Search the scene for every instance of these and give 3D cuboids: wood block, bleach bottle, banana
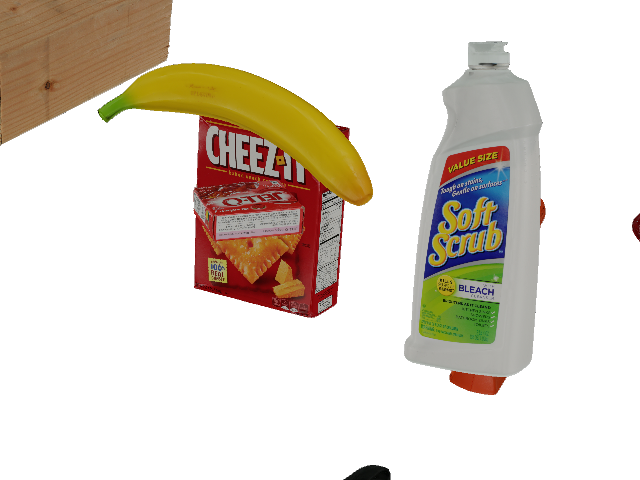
[{"bbox_3d":[-0.231,-0.176,0.930,0.090,0.091,0.205,30,42,21],"label":"wood block"},{"bbox_3d":[0.119,-0.026,0.825,0.103,0.251,0.068,7,14,30],"label":"bleach bottle"},{"bbox_3d":[-0.050,-0.082,0.737,0.198,0.069,0.037,18,-14,9],"label":"banana"}]

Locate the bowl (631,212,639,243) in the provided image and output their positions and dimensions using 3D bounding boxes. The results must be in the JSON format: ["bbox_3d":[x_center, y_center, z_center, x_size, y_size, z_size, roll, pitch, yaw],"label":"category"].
[{"bbox_3d":[0.415,0.015,1.146,0.162,0.055,0.162,-1,26,0],"label":"bowl"}]

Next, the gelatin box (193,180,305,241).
[{"bbox_3d":[-0.067,-0.029,0.997,0.089,0.030,0.073,-6,25,-19],"label":"gelatin box"}]

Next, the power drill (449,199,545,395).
[{"bbox_3d":[0.176,0.058,1.071,0.057,0.188,0.184,17,28,18],"label":"power drill"}]

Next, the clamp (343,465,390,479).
[{"bbox_3d":[-0.038,0.200,0.633,0.210,0.036,0.164,-5,28,1],"label":"clamp"}]

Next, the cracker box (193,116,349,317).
[{"bbox_3d":[-0.060,-0.033,1.217,0.164,0.214,0.072,14,22,26],"label":"cracker box"}]
